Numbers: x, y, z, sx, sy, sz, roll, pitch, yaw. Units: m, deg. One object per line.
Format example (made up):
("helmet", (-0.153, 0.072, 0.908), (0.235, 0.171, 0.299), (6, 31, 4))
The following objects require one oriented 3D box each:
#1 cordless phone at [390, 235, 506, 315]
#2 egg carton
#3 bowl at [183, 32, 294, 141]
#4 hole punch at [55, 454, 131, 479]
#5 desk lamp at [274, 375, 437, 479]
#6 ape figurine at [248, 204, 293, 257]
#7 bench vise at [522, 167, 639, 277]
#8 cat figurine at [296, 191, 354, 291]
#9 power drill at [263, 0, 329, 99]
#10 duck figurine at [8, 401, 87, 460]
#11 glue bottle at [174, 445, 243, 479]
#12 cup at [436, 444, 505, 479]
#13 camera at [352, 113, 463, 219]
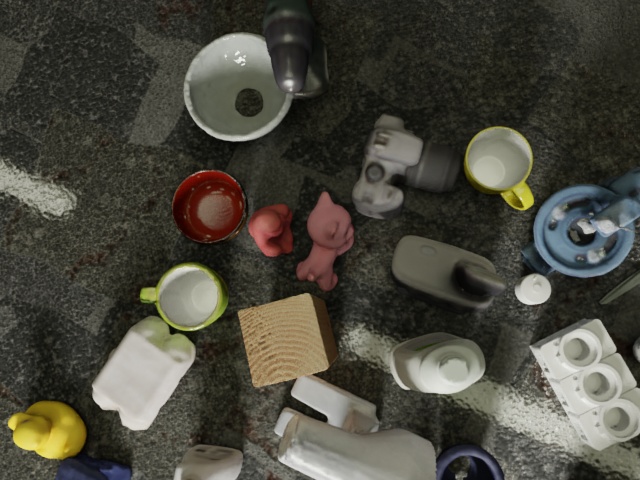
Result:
("cordless phone", (0.168, 0.040, 0.753), (0.147, 0.185, 0.094), (15, 83, 7))
("egg carton", (-0.253, 0.190, 0.824), (0.107, 0.069, 0.150), (32, 86, 8))
("bowl", (-0.116, -0.221, 0.870), (0.167, 0.075, 0.167), (-1, 82, 5))
("hole punch", (-0.332, 0.364, 0.795), (0.101, 0.091, 0.109), (11, 83, 6))
("desk lamp", (0.033, 0.263, 0.717), (0.203, 0.213, 0.118), (24, 84, 8))
("ape figurine", (-0.070, -0.020, 0.828), (0.076, 0.092, 0.078), (33, 86, 9))
("bench vise", (0.363, -0.044, 0.732), (0.121, 0.220, 0.207), (36, 86, 9))
("cat figurine", (0.007, 0.003, 0.806), (0.067, 0.118, 0.128), (19, 84, 8))
("power drill", (-0.033, -0.281, 0.804), (0.075, 0.208, 0.230), (-5, 81, 4))
("duck figurine", (-0.393, 0.276, 0.815), (0.104, 0.086, 0.077), (31, 85, 8))
("glue bottle", (-0.155, 0.305, 0.747), (0.078, 0.173, 0.037), (7, 82, 6))
("cup", (0.185, 0.323, 0.757), (0.091, 0.095, 0.118), (21, 84, 8))
("camera", (0.127, -0.099, 0.819), (0.136, 0.101, 0.143), (16, 83, 7))
